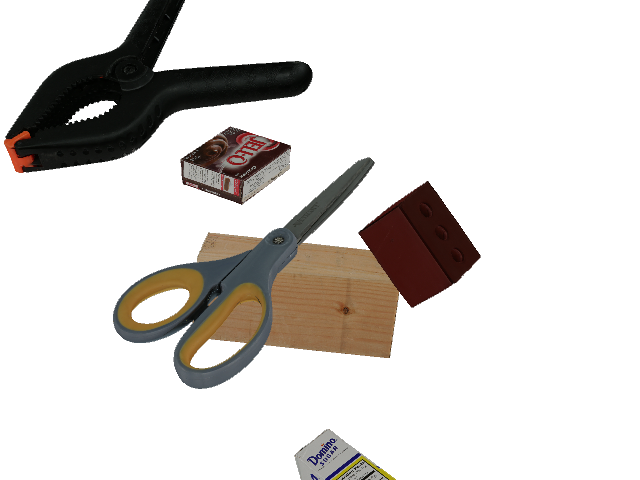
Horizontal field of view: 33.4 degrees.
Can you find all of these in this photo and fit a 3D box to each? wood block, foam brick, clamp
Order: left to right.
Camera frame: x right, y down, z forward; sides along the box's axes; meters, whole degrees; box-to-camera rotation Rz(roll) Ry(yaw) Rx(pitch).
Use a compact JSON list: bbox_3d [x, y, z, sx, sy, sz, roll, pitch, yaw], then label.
[{"bbox_3d":[-0.121,-0.106,0.752,0.165,0.036,0.209,34,61,29],"label":"clamp"},{"bbox_3d":[-0.025,0.057,1.122,0.206,0.091,0.090,7,19,0],"label":"wood block"},{"bbox_3d":[0.080,0.004,0.857,0.051,0.078,0.052,-34,3,40],"label":"foam brick"}]

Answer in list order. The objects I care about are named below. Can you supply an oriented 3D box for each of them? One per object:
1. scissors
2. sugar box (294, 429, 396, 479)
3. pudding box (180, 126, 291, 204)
[{"bbox_3d":[-0.044,0.006,0.607,0.096,0.016,0.201,9,41,18],"label":"scissors"},{"bbox_3d":[0.055,0.229,0.833,0.048,0.093,0.176,-35,40,-27],"label":"sugar box"},{"bbox_3d":[-0.101,-0.092,1.290,0.090,0.039,0.113,18,37,23],"label":"pudding box"}]
